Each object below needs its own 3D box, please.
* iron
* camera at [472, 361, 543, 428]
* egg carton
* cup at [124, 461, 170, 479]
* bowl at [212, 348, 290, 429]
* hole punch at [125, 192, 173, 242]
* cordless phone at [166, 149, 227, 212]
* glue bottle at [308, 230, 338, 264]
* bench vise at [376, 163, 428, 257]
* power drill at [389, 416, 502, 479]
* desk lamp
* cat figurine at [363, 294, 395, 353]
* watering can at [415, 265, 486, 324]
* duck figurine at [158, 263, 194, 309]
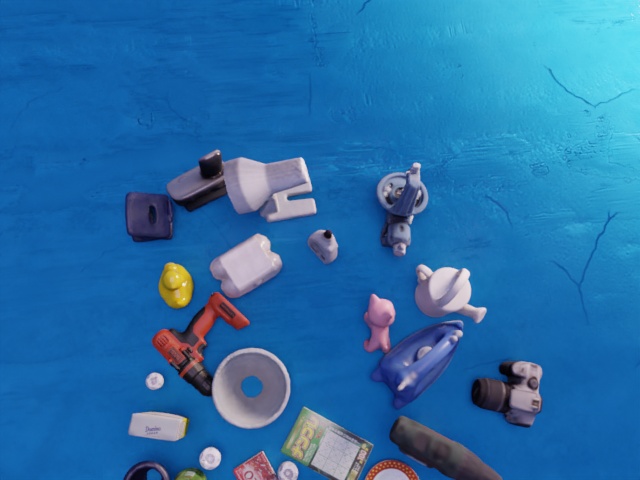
[{"bbox_3d":[0.242,0.256,1.266,0.258,0.141,0.118,-39,83,-13],"label":"iron"},{"bbox_3d":[0.421,0.338,1.288,0.137,0.100,0.143,13,76,-3],"label":"camera"},{"bbox_3d":[-0.167,0.061,1.305,0.150,0.069,0.107,-33,82,-12],"label":"egg carton"},{"bbox_3d":[-0.349,0.507,1.166,0.091,0.095,0.118,8,76,-4],"label":"cup"},{"bbox_3d":[-0.148,0.321,1.243,0.167,0.074,0.167,1,77,-6],"label":"bowl"},{"bbox_3d":[-0.385,-0.055,1.297,0.101,0.091,0.108,-5,77,-7],"label":"hole punch"},{"bbox_3d":[-0.276,-0.146,1.282,0.148,0.185,0.094,-33,82,-12],"label":"cordless phone"},{"bbox_3d":[0.012,0.005,1.284,0.037,0.173,0.078,-39,83,-13],"label":"glue bottle"},{"bbox_3d":[0.201,-0.075,1.300,0.121,0.219,0.207,-12,78,-9],"label":"bench vise"},{"bbox_3d":[0.243,0.440,1.189,0.229,0.208,0.076,28,75,1],"label":"power drill"},{"bbox_3d":[-0.107,-0.119,1.279,0.203,0.213,0.118,-10,78,-8],"label":"desk lamp"},{"bbox_3d":[0.137,0.188,1.283,0.067,0.117,0.128,-1,77,-6],"label":"cat figurine"},{"bbox_3d":[0.291,0.116,1.278,0.173,0.194,0.101,19,75,-1],"label":"watering can"},{"bbox_3d":[-0.323,0.099,1.270,0.077,0.086,0.104,-12,78,-9],"label":"duck figurine"}]
